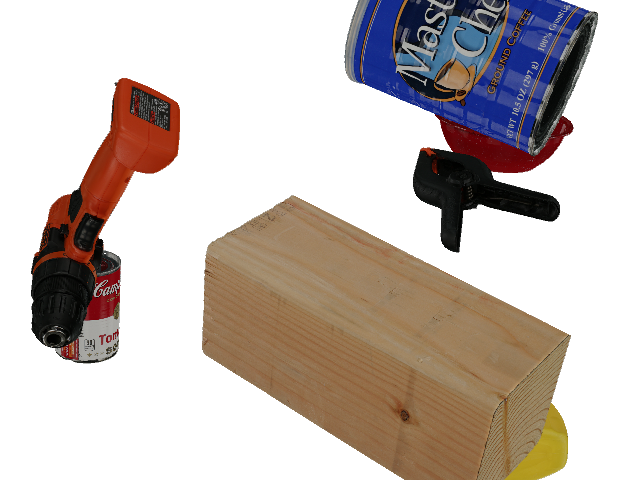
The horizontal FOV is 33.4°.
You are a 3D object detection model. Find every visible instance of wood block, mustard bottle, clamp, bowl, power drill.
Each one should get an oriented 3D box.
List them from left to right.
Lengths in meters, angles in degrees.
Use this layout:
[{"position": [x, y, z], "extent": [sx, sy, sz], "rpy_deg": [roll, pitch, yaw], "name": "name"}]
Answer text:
[{"position": [-0.181, -0.025, 0.870], "extent": [0.057, 0.188, 0.184], "rpy_deg": [24, 29, -24], "name": "power drill"}, {"position": [0.033, 0.064, 0.656], "extent": [0.206, 0.091, 0.090], "rpy_deg": [28, 40, 28], "name": "wood block"}, {"position": [0.152, -0.048, 1.042], "extent": [0.120, 0.039, 0.171], "rpy_deg": [-8, 34, -12], "name": "clamp"}, {"position": [0.134, 0.118, 0.870], "extent": [0.096, 0.058, 0.191], "rpy_deg": [-6, 26, 2], "name": "mustard bottle"}, {"position": [0.210, -0.119, 1.248], "extent": [0.162, 0.055, 0.162], "rpy_deg": [4, 23, -2], "name": "bowl"}]

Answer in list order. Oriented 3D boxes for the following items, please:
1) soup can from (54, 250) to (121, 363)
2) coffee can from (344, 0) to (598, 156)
[{"position": [-0.242, 0.068, 1.107], "extent": [0.068, 0.102, 0.068], "rpy_deg": [5, 21, -2], "name": "soup can"}, {"position": [0.101, -0.131, 0.725], "extent": [0.140, 0.103, 0.102], "rpy_deg": [25, 7, 16], "name": "coffee can"}]
